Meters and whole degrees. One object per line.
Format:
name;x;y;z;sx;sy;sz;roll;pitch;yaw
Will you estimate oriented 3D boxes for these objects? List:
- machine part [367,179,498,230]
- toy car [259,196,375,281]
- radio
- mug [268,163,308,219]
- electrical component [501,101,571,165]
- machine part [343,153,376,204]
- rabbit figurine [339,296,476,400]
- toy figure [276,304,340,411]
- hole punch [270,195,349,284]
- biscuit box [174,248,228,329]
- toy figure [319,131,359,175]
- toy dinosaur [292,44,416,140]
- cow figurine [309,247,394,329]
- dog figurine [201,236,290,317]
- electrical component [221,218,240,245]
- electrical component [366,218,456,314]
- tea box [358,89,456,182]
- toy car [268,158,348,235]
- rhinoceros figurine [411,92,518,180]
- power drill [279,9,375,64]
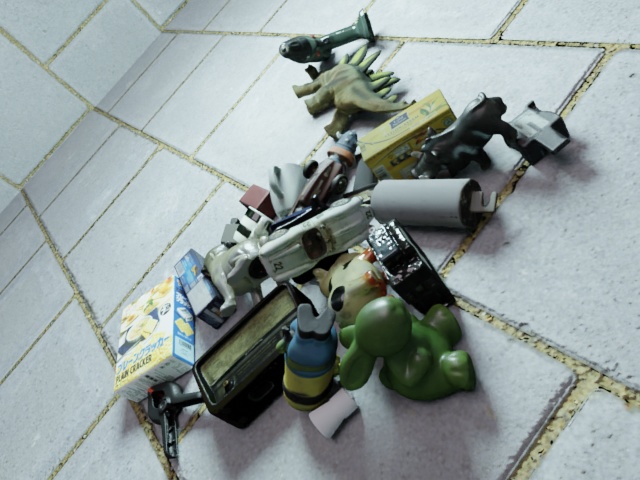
machine part;0.169;-0.058;0.862;0.243;0.079;0.079;6;62;44
toy car;-0.002;-0.003;0.873;0.202;0.073;0.056;-27;20;-9
radio;-0.097;0.189;0.888;0.229;0.073;0.131;-44;38;4
mug;-0.066;-0.097;1.093;0.081;0.109;0.107;-17;60;18
electrical component;0.337;-0.157;0.818;0.075;0.047;0.119;-42;39;7
machine part;0.081;-0.108;1.018;0.084;0.039;0.139;-25;44;36
rabbit figurine;0.095;0.127;0.691;0.159;0.170;0.121;-22;44;26
toy figure;-0.017;0.170;0.761;0.082;0.180;0.089;29;51;21
hole punch;-0.021;0.003;0.946;0.116;0.142;0.092;-27;10;-5
biscuit box;-0.242;0.096;1.110;0.059;0.062;0.203;-45;38;2
toy figure;0.031;-0.153;1.082;0.154;0.064;0.058;-58;13;-16
toy dinosaur;0.065;-0.325;1.165;0.198;0.105;0.472;-41;38;6
cow figurine;0.047;0.074;0.823;0.127;0.085;0.195;-34;15;12
dog figurine;-0.153;0.033;1.004;0.172;0.121;0.191;-57;42;15
electrical component;-0.181;-0.005;1.161;0.078;0.045;0.102;-2;53;6
electrical component;0.124;0.036;0.774;0.058;0.134;0.115;-39;38;11
tea box;0.165;-0.172;0.949;0.170;0.098;0.068;-29;42;17
toy car;-0.024;-0.062;1.014;0.089;0.053;0.202;33;97;31
rhinoceros figurine;0.221;-0.151;0.857;0.190;0.112;0.073;-46;49;50
power drill;0.025;-0.481;1.302;0.207;0.086;0.232;-21;8;20
